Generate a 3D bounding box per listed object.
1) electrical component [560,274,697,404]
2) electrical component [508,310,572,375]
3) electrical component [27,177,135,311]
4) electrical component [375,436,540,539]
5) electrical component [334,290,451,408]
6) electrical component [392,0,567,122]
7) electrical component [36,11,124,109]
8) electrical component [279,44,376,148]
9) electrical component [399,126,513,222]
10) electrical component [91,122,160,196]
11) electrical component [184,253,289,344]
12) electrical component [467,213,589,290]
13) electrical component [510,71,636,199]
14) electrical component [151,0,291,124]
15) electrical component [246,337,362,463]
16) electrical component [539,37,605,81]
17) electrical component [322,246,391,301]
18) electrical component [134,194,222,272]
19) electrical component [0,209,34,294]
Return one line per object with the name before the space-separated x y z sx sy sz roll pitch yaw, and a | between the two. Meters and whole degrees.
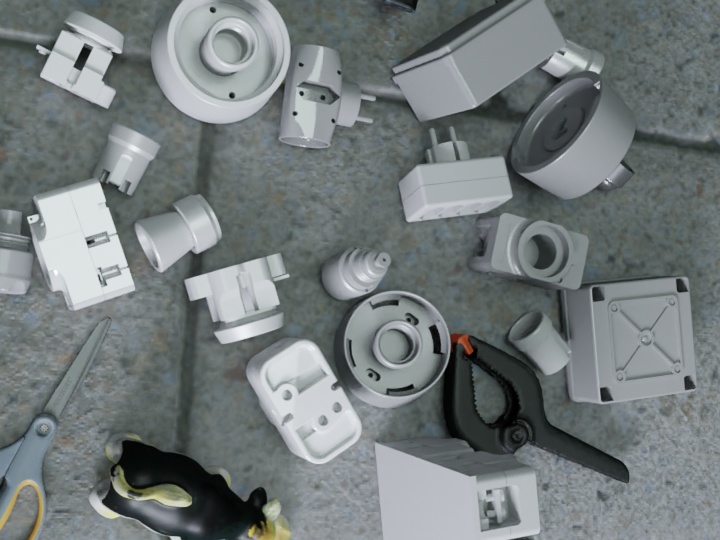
electrical component | 0.244 0.062 0.979 0.109 0.056 0.108 -5 91 -20
electrical component | 0.161 0.065 0.959 0.040 0.040 0.046 -47 109 -15
electrical component | -0.215 -0.018 0.816 0.056 0.050 0.089 -20 95 -20
electrical component | 0.077 0.195 0.846 0.060 0.186 0.105 -5 91 -20
electrical component | 0.028 0.066 0.909 0.099 0.064 0.099 1 80 -9
electrical component | 0.098 -0.178 0.904 0.109 0.109 0.056 -36 103 -17
electrical component | -0.212 -0.164 0.824 0.066 0.048 0.055 26 88 -18
electrical component | -0.025 -0.140 0.892 0.079 0.043 0.077 8 86 -20
electrical component | 0.078 -0.088 0.928 0.083 0.047 0.075 -8 79 -20
electrical component | -0.183 -0.086 0.836 0.040 0.040 0.046 26 86 -18
electrical component | -0.093 0.024 0.856 0.078 0.058 0.057 -17 92 -19
electrical component | 0.150 -0.015 0.947 0.089 0.056 0.050 14 84 -19
electrical component | 0.191 -0.112 0.940 0.060 0.108 0.108 34 78 -22
electrical component | -0.107 -0.174 0.854 0.108 0.060 0.108 0 89 -20
electrical component | -0.047 0.104 0.870 0.054 0.059 0.095 -32 99 -18
electrical component | 0.192 -0.188 0.976 0.046 0.040 0.040 26 80 -13
electrical component | 0.000 0.000 0.883 0.040 0.078 0.040 8 74 -29
electrical component | -0.143 -0.030 0.846 0.055 0.045 0.045 -28 98 -19
electrical component | -0.265 -0.014 0.801 0.043 0.043 0.062 9 85 -20
